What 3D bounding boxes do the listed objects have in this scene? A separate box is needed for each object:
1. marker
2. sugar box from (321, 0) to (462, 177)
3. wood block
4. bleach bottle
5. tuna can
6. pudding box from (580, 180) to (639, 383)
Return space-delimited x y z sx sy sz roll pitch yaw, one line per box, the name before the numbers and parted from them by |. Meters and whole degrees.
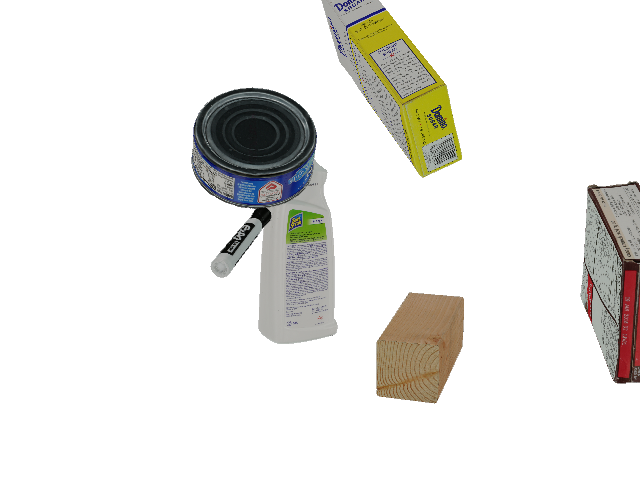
marker | -0.074 -0.001 1.020 0.020 0.020 0.121 0 26 19
sugar box | 0.059 -0.144 0.916 0.048 0.176 0.093 -24 -40 -3
wood block | 0.151 0.155 1.586 0.091 0.090 0.205 5 18 16
bleach bottle | -0.023 -0.001 1.324 0.102 0.251 0.068 -8 22 -32
tuna can | -0.046 -0.065 0.735 0.086 0.086 0.034 0 -38 -8
pudding box | 0.198 0.025 0.690 0.039 0.090 0.113 -3 27 1
